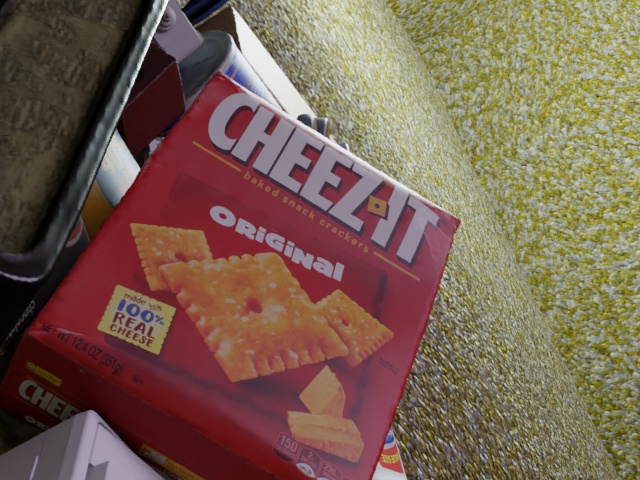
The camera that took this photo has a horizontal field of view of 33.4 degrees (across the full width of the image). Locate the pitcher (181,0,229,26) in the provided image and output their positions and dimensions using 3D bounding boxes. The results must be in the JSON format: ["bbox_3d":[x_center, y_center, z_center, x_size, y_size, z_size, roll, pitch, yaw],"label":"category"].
[{"bbox_3d":[-0.095,-0.297,0.864,0.149,0.243,0.145,38,29,-44],"label":"pitcher"}]

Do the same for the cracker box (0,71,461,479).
[{"bbox_3d":[-0.032,0.030,0.531,0.164,0.072,0.213,32,44,-5],"label":"cracker box"}]

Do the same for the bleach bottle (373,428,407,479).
[{"bbox_3d":[0.010,0.104,0.614,0.102,0.068,0.251,54,12,-53],"label":"bleach bottle"}]

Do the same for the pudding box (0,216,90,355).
[{"bbox_3d":[-0.148,-0.011,0.479,0.113,0.039,0.090,-66,143,-64],"label":"pudding box"}]

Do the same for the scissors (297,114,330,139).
[{"bbox_3d":[-0.005,0.001,0.739,0.096,0.016,0.202,63,27,-68],"label":"scissors"}]

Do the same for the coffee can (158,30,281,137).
[{"bbox_3d":[-0.070,-0.071,0.802,0.140,0.103,0.103,52,17,-32],"label":"coffee can"}]

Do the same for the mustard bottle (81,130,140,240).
[{"bbox_3d":[-0.121,-0.016,0.611,0.191,0.058,0.096,58,13,-9],"label":"mustard bottle"}]

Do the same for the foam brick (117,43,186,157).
[{"bbox_3d":[-0.130,-0.099,0.660,0.078,0.053,0.051,34,-26,16],"label":"foam brick"}]

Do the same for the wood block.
[{"bbox_3d":[-0.051,-0.087,0.930,0.206,0.090,0.091,50,17,-38],"label":"wood block"}]

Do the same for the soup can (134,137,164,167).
[{"bbox_3d":[-0.069,-0.034,0.705,0.069,0.102,0.068,178,-90,-72],"label":"soup can"}]
